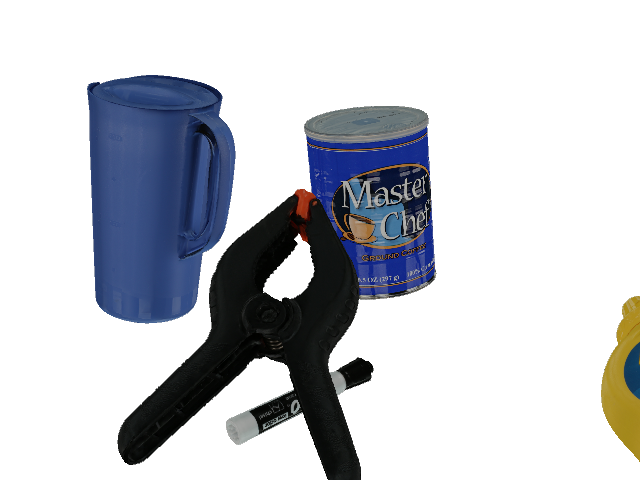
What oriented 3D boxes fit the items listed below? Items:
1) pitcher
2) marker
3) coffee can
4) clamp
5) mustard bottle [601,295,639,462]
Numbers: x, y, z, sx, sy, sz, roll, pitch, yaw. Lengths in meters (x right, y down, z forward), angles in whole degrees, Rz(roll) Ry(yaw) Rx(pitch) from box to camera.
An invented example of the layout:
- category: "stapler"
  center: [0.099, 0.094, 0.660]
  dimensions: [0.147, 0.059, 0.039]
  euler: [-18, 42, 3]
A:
- category: "pitcher"
  center: [-0.166, -0.039, 1.091]
  dimensions: [0.145, 0.243, 0.149]
  euler: [2, 22, -8]
- category: "marker"
  center: [-0.012, 0.111, 0.754]
  dimensions: [0.120, 0.020, 0.020]
  euler: [-21, 11, -31]
- category: "coffee can"
  center: [0.043, -0.034, 0.901]
  dimensions: [0.103, 0.140, 0.103]
  euler: [-5, 19, 1]
- category: "clamp"
  center: [-0.016, 0.053, 0.545]
  dimensions: [0.120, 0.171, 0.039]
  euler: [19, -26, 11]
- category: "mustard bottle"
  center: [0.209, 0.095, 0.585]
  dimensions: [0.096, 0.058, 0.191]
  euler: [-8, 35, -4]
